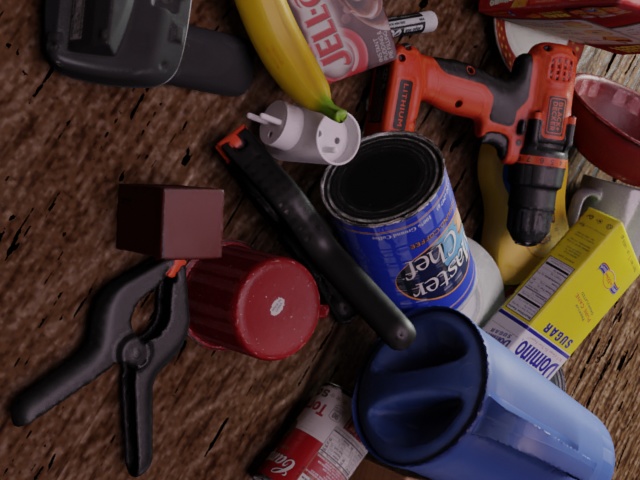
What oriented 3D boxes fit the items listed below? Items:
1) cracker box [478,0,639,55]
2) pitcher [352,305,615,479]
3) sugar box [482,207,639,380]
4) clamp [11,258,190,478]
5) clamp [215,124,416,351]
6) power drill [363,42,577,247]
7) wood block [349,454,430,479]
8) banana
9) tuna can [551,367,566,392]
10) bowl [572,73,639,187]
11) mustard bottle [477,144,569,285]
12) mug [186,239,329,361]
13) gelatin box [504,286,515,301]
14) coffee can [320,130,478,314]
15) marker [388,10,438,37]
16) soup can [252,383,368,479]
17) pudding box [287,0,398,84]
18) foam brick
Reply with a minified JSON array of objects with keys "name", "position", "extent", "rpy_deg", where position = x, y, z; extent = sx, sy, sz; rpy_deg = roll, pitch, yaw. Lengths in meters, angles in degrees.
[{"name":"cracker box","position":[0.278,-0.222,0.973],"extent":[0.213,0.164,0.072],"rpy_deg":[5,94,-37]},{"name":"pitcher","position":[0.156,0.162,0.903],"extent":[0.242,0.145,0.149],"rpy_deg":[32,36,-40]},{"name":"sugar box","position":[0.225,0.063,1.004],"extent":[0.176,0.048,0.093],"rpy_deg":[-50,137,-10]},{"name":"clamp","position":[-0.156,0.085,0.802],"extent":[0.120,0.039,0.171],"rpy_deg":[25,77,-41]},{"name":"clamp","position":[-0.006,0.001,0.843],"extent":[0.036,0.165,0.210],"rpy_deg":[-39,108,-10]},{"name":"power drill","position":[0.134,-0.092,0.944],"extent":[0.187,0.057,0.184],"rpy_deg":[6,92,-18]},{"name":"wood block","position":[0.055,0.304,0.952],"extent":[0.090,0.091,0.206],"rpy_deg":[17,86,-36]},{"name":"banana","position":[-0.035,-0.177,0.805],"extent":[0.037,0.070,0.198],"rpy_deg":[-34,104,-33]},{"name":"tuna can","position":[0.207,0.154,1.078],"extent":[0.085,0.034,0.086],"rpy_deg":[-5,99,-36]},{"name":"bowl","position":[0.307,-0.101,1.068],"extent":[0.161,0.162,0.055],"rpy_deg":[3,127,-36]},{"name":"mustard bottle","position":[0.196,-0.057,1.027],"extent":[0.096,0.058,0.191],"rpy_deg":[-9,101,-28]},{"name":"mug","position":[-0.044,0.051,0.851],"extent":[0.117,0.082,0.093],"rpy_deg":[12,89,-36]},{"name":"gelatin box","position":[0.161,0.096,1.039],"extent":[0.089,0.030,0.073],"rpy_deg":[-34,115,-25]},{"name":"coffee can","position":[0.068,-0.006,0.888],"extent":[0.102,0.103,0.140],"rpy_deg":[-48,140,-21]},{"name":"marker","position":[0.052,-0.184,0.930],"extent":[0.120,0.020,0.020],"rpy_deg":[-17,106,-34]},{"name":"soup can","position":[0.000,0.182,0.909],"extent":[0.102,0.069,0.068],"rpy_deg":[-51,122,-20]},{"name":"pudding box","position":[0.003,-0.185,0.864],"extent":[0.090,0.039,0.113],"rpy_deg":[-21,107,-8]},{"name":"foam brick","position":[-0.112,-0.015,0.796],"extent":[0.051,0.078,0.053],"rpy_deg":[0,96,-35]}]
